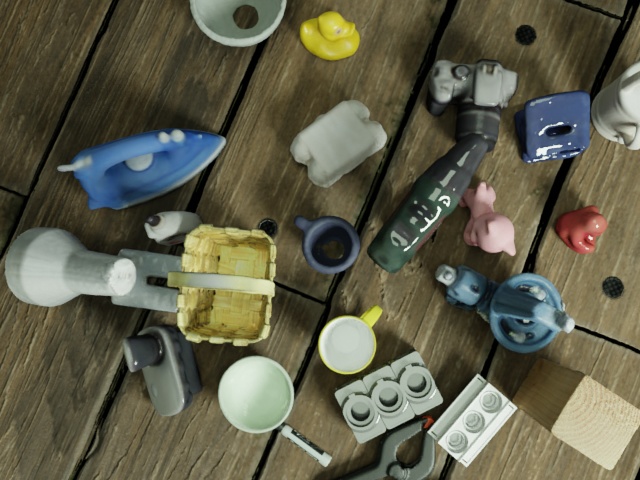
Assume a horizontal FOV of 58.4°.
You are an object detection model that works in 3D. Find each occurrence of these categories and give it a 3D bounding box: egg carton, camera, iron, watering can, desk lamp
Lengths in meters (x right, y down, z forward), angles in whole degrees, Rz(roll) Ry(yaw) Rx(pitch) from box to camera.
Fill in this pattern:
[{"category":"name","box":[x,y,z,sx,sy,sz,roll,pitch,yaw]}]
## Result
[{"category":"egg carton","box":[0.030,-0.164,0.963,0.150,0.069,0.107,-37,83,0]},{"category":"camera","box":[0.246,-0.218,0.937,0.143,0.101,0.137,6,85,5]},{"category":"iron","box":[-0.292,-0.141,0.948,0.258,0.141,0.118,-20,84,2]},{"category":"watering can","box":[0.499,-0.231,0.874,0.101,0.194,0.173,-10,84,3]},{"category":"desk lamp","box":[-0.340,0.051,0.898,0.203,0.213,0.118,6,85,5]}]

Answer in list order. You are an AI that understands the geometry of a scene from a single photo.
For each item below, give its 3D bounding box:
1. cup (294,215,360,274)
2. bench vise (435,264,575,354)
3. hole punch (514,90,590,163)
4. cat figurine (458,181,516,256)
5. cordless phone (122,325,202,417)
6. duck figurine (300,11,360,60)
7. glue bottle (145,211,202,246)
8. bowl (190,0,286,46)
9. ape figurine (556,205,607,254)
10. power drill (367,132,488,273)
[{"category":"cup","box":[0.009,0.003,0.937,0.117,0.095,0.092,36,88,6]},{"category":"bench vise","box":[0.272,0.103,0.847,0.207,0.220,0.121,8,85,5]},{"category":"hole punch","box":[0.382,-0.182,0.929,0.108,0.091,0.101,-10,84,3]},{"category":"cat figurine","box":[0.267,-0.032,0.911,0.067,0.118,0.128,-11,84,3]},{"category":"cordless phone","box":[-0.261,0.208,0.893,0.094,0.185,0.147,-21,84,2]},{"category":"duck figurine","box":[0.015,-0.358,0.973,0.104,0.086,0.077,12,86,5]},{"category":"glue bottle","box":[-0.244,-0.022,0.918,0.078,0.173,0.037,-23,83,2]},{"category":"bowl","box":[-0.135,-0.406,0.994,0.167,0.075,0.167,0,85,4]},{"category":"ape figurine","box":[0.424,-0.021,0.912,0.076,0.092,0.078,29,88,6]},{"category":"power drill","box":[0.159,-0.049,0.874,0.075,0.208,0.230,38,89,7]}]
